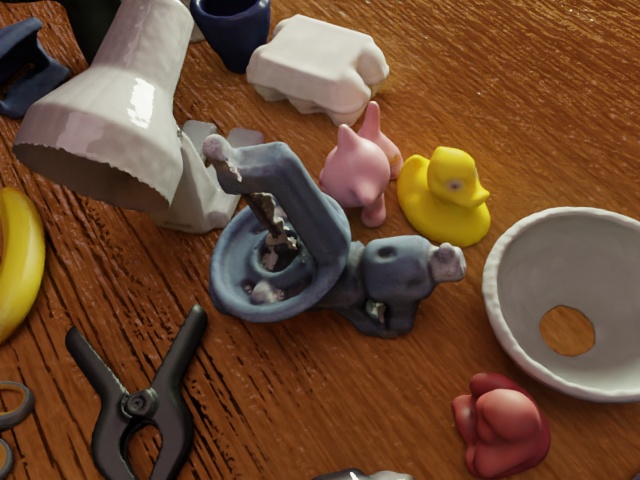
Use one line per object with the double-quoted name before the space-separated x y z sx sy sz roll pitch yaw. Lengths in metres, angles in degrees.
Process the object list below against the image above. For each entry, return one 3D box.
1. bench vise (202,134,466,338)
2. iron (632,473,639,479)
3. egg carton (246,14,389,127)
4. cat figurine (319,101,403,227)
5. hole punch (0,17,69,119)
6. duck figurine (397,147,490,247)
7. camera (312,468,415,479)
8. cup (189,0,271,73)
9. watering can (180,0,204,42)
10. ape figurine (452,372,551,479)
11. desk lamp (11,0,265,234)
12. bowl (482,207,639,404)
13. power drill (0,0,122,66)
"bench vise" 0.002 -0.008 0.439 0.207 0.220 0.121 -13 57 -3
"iron" 0.251 0.181 0.341 0.118 0.141 0.259 36 67 25
"egg carton" -0.002 -0.192 0.648 0.150 0.069 0.107 23 62 18
"cat figurine" 0.038 -0.072 0.538 0.067 0.118 0.128 12 59 13
"hole punch" -0.380 -0.212 0.681 0.101 0.091 0.109 22 62 18
"duck figurine" 0.117 -0.053 0.537 0.077 0.086 0.104 -34 60 -16
"camera" 0.009 0.226 0.358 0.143 0.101 0.136 -13 57 -4
"cup" -0.103 -0.257 0.684 0.092 0.095 0.117 -21 58 -8
"watering can" -0.175 -0.354 0.693 0.100 0.194 0.173 25 63 20
"ape figurine" 0.131 0.132 0.413 0.076 0.092 0.078 23 62 19
"desk lamp" -0.146 -0.094 0.511 0.117 0.214 0.203 11 59 13
"bowl" 0.211 0.059 0.463 0.167 0.075 0.167 -2 57 4
"power drill" -0.228 -0.253 0.624 0.229 0.209 0.075 1 57 6
